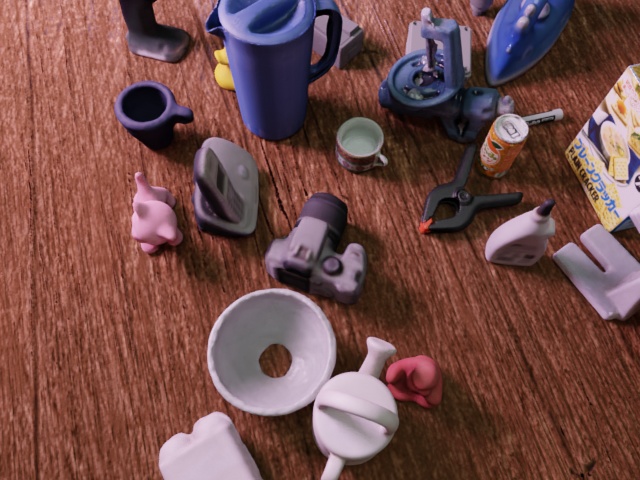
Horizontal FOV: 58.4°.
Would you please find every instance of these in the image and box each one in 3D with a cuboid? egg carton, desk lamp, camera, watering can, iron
[{"bbox_3d":[-0.129,0.297,0.701,0.107,0.069,0.150,-30,70,-14],"label":"egg carton"},{"bbox_3d":[0.444,0.040,0.757,0.118,0.213,0.203,-32,70,-15],"label":"desk lamp"},{"bbox_3d":[0.008,0.003,0.820,0.143,0.101,0.137,19,67,7],"label":"camera"},{"bbox_3d":[0.041,0.201,0.681,0.101,0.194,0.173,1,66,-1],"label":"watering can"},{"bbox_3d":[0.368,-0.394,0.988,0.118,0.141,0.258,29,68,11],"label":"iron"}]

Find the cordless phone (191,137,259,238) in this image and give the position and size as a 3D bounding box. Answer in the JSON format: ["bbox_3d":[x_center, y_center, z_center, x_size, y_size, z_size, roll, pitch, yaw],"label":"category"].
[{"bbox_3d":[-0.140,-0.097,0.813,0.094,0.185,0.147,-2,66,-3],"label":"cordless phone"}]

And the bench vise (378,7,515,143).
[{"bbox_3d":[0.201,-0.259,0.879,0.207,0.220,0.121,4,66,0],"label":"bench vise"}]

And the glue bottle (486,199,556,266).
[{"bbox_3d":[0.290,-0.012,0.797,0.078,0.173,0.037,7,66,2],"label":"glue bottle"}]

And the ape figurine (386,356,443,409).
[{"bbox_3d":[0.130,0.183,0.748,0.076,0.092,0.077,-35,71,-16],"label":"ape figurine"}]

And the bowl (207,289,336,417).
[{"bbox_3d":[-0.062,0.154,0.764,0.167,0.075,0.167,1,66,-2],"label":"bowl"}]

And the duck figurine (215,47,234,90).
[{"bbox_3d":[-0.129,-0.307,0.962,0.104,0.086,0.077,-18,67,-9],"label":"duck figurine"}]

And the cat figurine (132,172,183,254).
[{"bbox_3d":[-0.240,-0.038,0.820,0.067,0.118,0.127,-18,68,-9],"label":"cat figurine"}]

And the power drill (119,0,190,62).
[{"bbox_3d":[-0.279,-0.393,0.928,0.229,0.208,0.076,14,66,5],"label":"power drill"}]

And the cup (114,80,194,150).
[{"bbox_3d":[-0.250,-0.185,0.898,0.117,0.095,0.092,8,66,2],"label":"cup"}]
